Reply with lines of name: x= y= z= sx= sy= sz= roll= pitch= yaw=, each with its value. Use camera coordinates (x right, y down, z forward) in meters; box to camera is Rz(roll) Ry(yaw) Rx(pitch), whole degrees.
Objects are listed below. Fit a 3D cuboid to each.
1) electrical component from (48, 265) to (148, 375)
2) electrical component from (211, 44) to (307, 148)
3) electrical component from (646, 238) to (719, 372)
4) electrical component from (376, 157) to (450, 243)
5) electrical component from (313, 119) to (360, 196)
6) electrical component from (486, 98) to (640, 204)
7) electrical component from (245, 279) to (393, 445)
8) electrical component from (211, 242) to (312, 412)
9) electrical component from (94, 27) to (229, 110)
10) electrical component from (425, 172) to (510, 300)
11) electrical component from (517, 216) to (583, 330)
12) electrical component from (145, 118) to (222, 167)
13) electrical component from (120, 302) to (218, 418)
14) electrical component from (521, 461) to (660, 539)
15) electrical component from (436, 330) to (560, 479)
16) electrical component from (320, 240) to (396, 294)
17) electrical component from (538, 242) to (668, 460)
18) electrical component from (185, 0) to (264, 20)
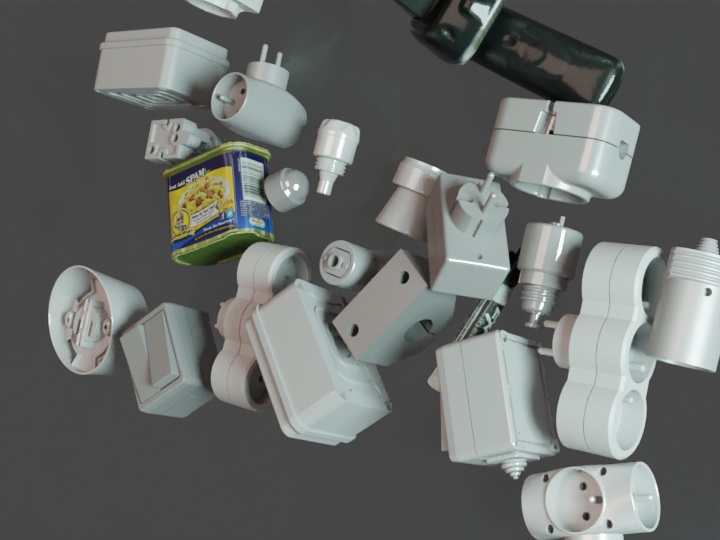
electrical component: x=-0.249 y=0.050 z=1.015 sx=0.099 sy=0.064 sz=0.099 roll=-11 pitch=71 yaw=36
electrical component: x=-0.083 y=-0.155 z=0.931 sx=0.043 sy=0.077 sz=0.079 roll=6 pitch=81 yaw=39
electrical component: x=0.211 y=0.020 z=0.676 sx=0.043 sy=0.043 sz=0.081 roll=11 pitch=85 yaw=39
electrical component: x=0.043 y=-0.054 z=0.827 sx=0.045 sy=0.045 sz=0.055 roll=26 pitch=94 yaw=39
electrical component: x=-0.023 y=-0.093 z=0.895 sx=0.035 sy=0.035 sz=0.061 roll=15 pitch=90 yaw=40
electrical component: x=0.139 y=-0.082 z=0.752 sx=0.095 sy=0.054 sz=0.059 roll=13 pitch=86 yaw=40
electrical component: x=-0.034 y=0.073 z=0.831 sx=0.057 sy=0.078 sz=0.113 roll=-36 pitch=58 yaw=22
electrical component: x=-0.094 y=0.044 z=0.903 sx=0.074 sy=0.052 sz=0.138 roll=11 pitch=85 yaw=39
electrical component: x=-0.189 y=-0.190 z=1.024 sx=0.113 sy=0.078 sz=0.057 roll=6 pitch=85 yaw=39
electrical component: x=0.081 y=-0.036 z=0.756 sx=0.075 sy=0.047 sz=0.083 roll=113 pitch=162 yaw=-49
electrical component: x=0.129 y=0.002 z=0.747 sx=0.040 sy=0.040 sz=0.078 roll=10 pitch=85 yaw=39
electrical component: x=-0.161 y=-0.113 z=0.995 sx=0.066 sy=0.055 sz=0.048 roll=2 pitch=80 yaw=38
electrical component: x=-0.168 y=0.073 z=0.947 sx=0.062 sy=0.061 sz=0.096 roll=-34 pitch=59 yaw=26
electrical component: x=0.148 y=0.166 z=0.685 sx=0.077 sy=0.044 sz=0.079 roll=-15 pitch=69 yaw=35
electrical component: x=0.092 y=0.097 z=0.737 sx=0.061 sy=0.062 sz=0.096 roll=-19 pitch=67 yaw=33
electrical component: x=0.000 y=0.000 z=0.832 sx=0.044 sy=0.065 sz=0.044 roll=-11 pitch=72 yaw=36
electrical component: x=0.152 y=0.049 z=0.708 sx=0.074 sy=0.052 sz=0.138 roll=8 pitch=83 yaw=39
electrical component: x=-0.133 y=-0.275 z=1.020 sx=0.089 sy=0.050 sz=0.055 roll=20 pitch=91 yaw=40
